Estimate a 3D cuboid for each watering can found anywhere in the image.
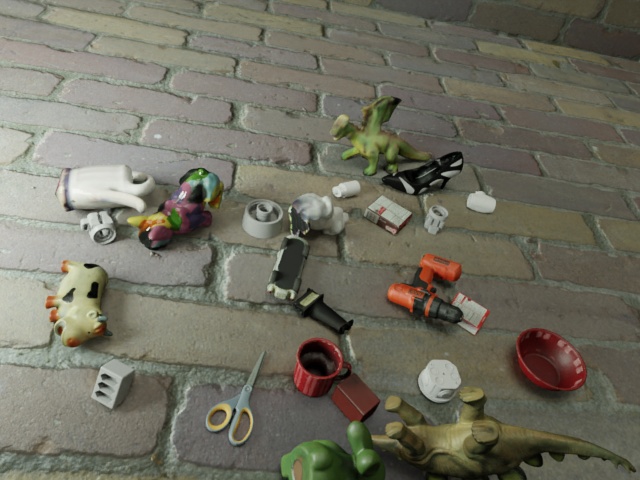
[{"bbox_3d":[-0.510,-0.118,1.227,0.225,0.102,0.352,-7,20,-16],"label":"watering can"}]

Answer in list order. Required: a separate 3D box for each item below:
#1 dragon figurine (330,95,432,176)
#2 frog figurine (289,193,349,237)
[{"bbox_3d":[0.207,-0.340,1.638,0.412,0.237,0.124,-11,42,-24],"label":"dragon figurine"},{"bbox_3d":[0.004,-0.068,1.351,0.160,0.134,0.124,-15,66,-29],"label":"frog figurine"}]
